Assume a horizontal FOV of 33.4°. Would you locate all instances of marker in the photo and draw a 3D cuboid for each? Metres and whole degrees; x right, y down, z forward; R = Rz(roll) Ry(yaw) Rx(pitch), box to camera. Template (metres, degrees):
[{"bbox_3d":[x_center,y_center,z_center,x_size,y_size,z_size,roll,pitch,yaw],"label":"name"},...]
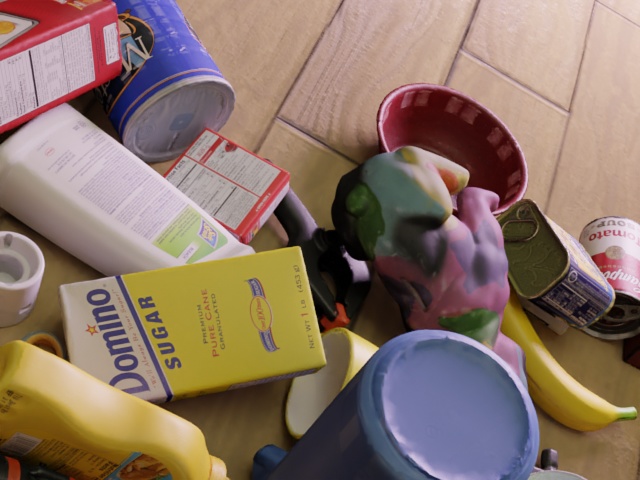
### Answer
[{"bbox_3d":[0.177,0.047,0.985,0.121,0.020,0.020,34,46,-1],"label":"marker"}]

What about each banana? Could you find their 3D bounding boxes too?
[{"bbox_3d":[0.190,0.099,0.937,0.198,0.037,0.069,50,43,8],"label":"banana"}]

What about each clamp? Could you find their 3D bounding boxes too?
[{"bbox_3d":[-0.006,0.001,0.910,0.120,0.039,0.171,15,45,-16],"label":"clamp"}]

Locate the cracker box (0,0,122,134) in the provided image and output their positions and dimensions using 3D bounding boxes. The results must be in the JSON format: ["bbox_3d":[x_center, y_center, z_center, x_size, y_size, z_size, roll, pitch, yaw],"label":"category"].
[{"bbox_3d":[-0.282,-0.134,0.805,0.164,0.072,0.213,22,40,30],"label":"cracker box"}]

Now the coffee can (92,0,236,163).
[{"bbox_3d":[-0.149,-0.151,0.908,0.102,0.103,0.140,-16,64,-37],"label":"coffee can"}]

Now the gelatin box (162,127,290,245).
[{"bbox_3d":[-0.081,-0.043,0.887,0.089,0.030,0.073,29,63,13],"label":"gelatin box"}]

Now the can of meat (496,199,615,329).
[{"bbox_3d":[0.208,0.023,0.956,0.083,0.057,0.102,32,24,-37],"label":"can of meat"}]

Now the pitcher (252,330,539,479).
[{"bbox_3d":[0.045,0.166,0.666,0.149,0.243,0.145,16,53,-10],"label":"pitcher"}]

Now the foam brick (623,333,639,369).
[{"bbox_3d":[0.325,0.083,1.015,0.053,0.051,0.078,25,47,-7],"label":"foam brick"}]

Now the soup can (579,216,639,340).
[{"bbox_3d":[0.278,0.035,1.016,0.068,0.069,0.102,25,47,-9],"label":"soup can"}]

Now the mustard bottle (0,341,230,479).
[{"bbox_3d":[-0.133,0.134,0.691,0.191,0.096,0.058,31,45,-24],"label":"mustard bottle"}]

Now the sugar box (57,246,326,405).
[{"bbox_3d":[-0.092,0.065,0.763,0.176,0.048,0.093,-10,77,-17],"label":"sugar box"}]

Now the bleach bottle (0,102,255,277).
[{"bbox_3d":[-0.133,0.002,0.826,0.251,0.068,0.102,37,47,0],"label":"bleach bottle"}]

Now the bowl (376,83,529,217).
[{"bbox_3d":[0.116,-0.073,1.022,0.162,0.055,0.162,15,50,-18],"label":"bowl"}]

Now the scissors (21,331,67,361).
[{"bbox_3d":[-0.227,0.135,0.700,0.096,0.016,0.201,26,46,-11],"label":"scissors"}]

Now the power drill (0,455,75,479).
[{"bbox_3d":[-0.189,0.215,0.607,0.184,0.057,0.187,28,47,-28],"label":"power drill"}]
